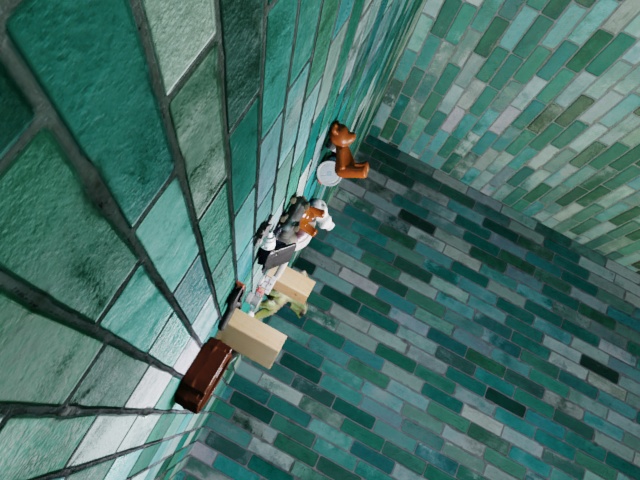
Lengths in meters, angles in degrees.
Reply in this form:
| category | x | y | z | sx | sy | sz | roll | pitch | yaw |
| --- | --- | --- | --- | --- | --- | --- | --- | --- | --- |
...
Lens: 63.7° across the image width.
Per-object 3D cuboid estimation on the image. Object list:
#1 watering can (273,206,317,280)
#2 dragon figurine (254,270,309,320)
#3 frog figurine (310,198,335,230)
| category | x | y | z | sx | sy | sz | roll | pitch | yaw |
| --- | --- | --- | --- | --- | --- | --- | --- | --- | --- |
| watering can | -0.100 | 0.002 | 2.116 | 0.352 | 0.104 | 0.221 | -62 | 177 | -15 |
| dragon figurine | -0.178 | 0.305 | 2.480 | 0.124 | 0.243 | 0.405 | -70 | -175 | -74 |
| frog figurine | 0.007 | -0.123 | 2.437 | 0.125 | 0.159 | 0.135 | -62 | 178 | -27 |
